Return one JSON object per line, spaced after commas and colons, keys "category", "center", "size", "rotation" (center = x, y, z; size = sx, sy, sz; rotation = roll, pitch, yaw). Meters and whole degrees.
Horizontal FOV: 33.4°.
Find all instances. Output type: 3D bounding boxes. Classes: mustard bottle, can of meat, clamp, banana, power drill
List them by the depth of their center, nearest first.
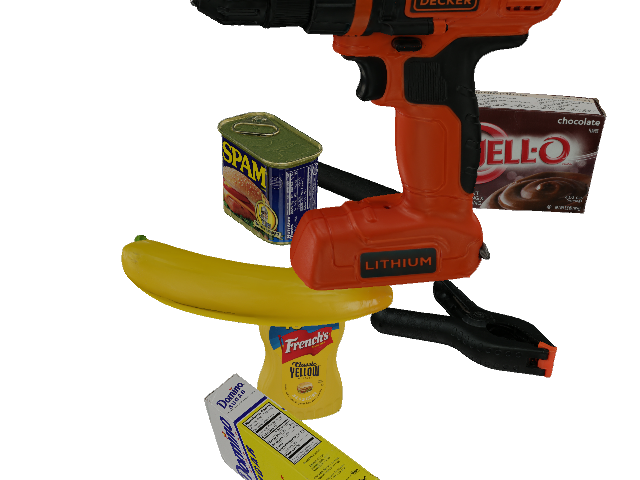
{"category": "power drill", "center": [0.025, -0.066, 0.543], "size": [0.184, 0.188, 0.057], "rotation": [-3, 32, -11]}
{"category": "banana", "center": [-0.055, 0.024, 0.680], "size": [0.198, 0.037, 0.069], "rotation": [13, 34, 24]}
{"category": "can of meat", "center": [-0.045, -0.053, 0.928], "size": [0.057, 0.084, 0.102], "rotation": [-20, 37, -31]}
{"category": "clamp", "center": [0.146, 0.080, 1.007], "size": [0.172, 0.039, 0.120], "rotation": [20, 33, 25]}
{"category": "clamp", "center": [0.090, -0.038, 1.157], "size": [0.164, 0.210, 0.036], "rotation": [-16, -37, -29]}
{"category": "mustard bottle", "center": [-0.021, 0.105, 1.192], "size": [0.096, 0.192, 0.058], "rotation": [-2, 20, -11]}

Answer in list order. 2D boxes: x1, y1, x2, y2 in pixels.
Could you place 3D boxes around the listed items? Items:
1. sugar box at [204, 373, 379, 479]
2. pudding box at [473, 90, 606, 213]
{"category": "sugar box", "center": [-0.021, 0.193, 0.896], "size": [0.176, 0.093, 0.048], "rotation": [27, 52, 36]}
{"category": "pudding box", "center": [0.160, -0.070, 0.845], "size": [0.113, 0.090, 0.039], "rotation": [2, 35, -3]}
